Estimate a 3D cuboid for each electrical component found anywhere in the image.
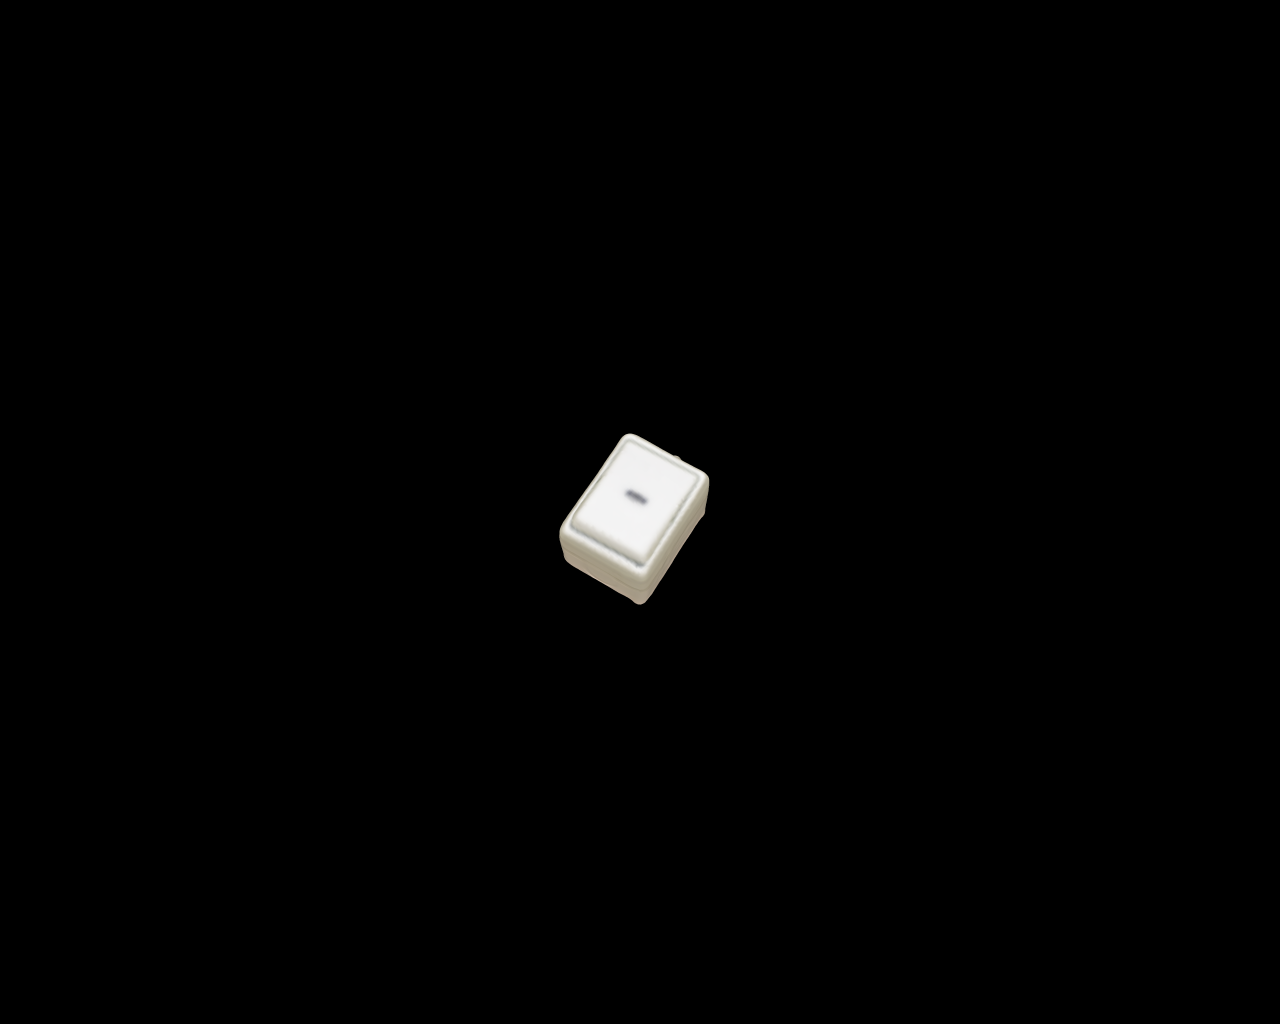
[{"bbox_3d":[0.001,-0.003,0.650,0.062,0.096,0.061,30,-19,12],"label":"electrical component"}]
